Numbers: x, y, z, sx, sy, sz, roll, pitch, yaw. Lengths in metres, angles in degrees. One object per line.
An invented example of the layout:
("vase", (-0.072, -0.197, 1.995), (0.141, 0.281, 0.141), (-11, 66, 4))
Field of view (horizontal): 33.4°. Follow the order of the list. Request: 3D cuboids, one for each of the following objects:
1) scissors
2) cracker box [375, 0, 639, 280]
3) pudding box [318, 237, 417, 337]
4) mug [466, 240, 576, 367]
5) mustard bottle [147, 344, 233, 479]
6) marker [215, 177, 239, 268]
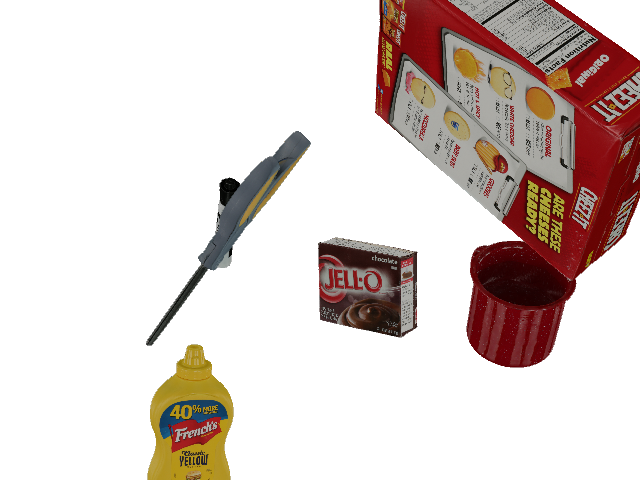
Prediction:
("scissors", (-0.075, 0.006, 0.743), (0.016, 0.202, 0.096), (39, 10, 3))
("cracker box", (0.134, -0.098, 0.757), (0.072, 0.214, 0.164), (-37, -27, -21))
("pudding box", (0.051, 0.049, 1.159), (0.114, 0.090, 0.039), (9, 18, 35))
("mug", (0.171, 0.053, 0.972), (0.093, 0.081, 0.117), (-17, 43, -22))
("mustard bottle", (-0.150, 0.213, 1.240), (0.096, 0.192, 0.058), (0, 15, -16))
("marker", (-0.090, -0.017, 1.020), (0.020, 0.020, 0.121), (0, -38, -10))
